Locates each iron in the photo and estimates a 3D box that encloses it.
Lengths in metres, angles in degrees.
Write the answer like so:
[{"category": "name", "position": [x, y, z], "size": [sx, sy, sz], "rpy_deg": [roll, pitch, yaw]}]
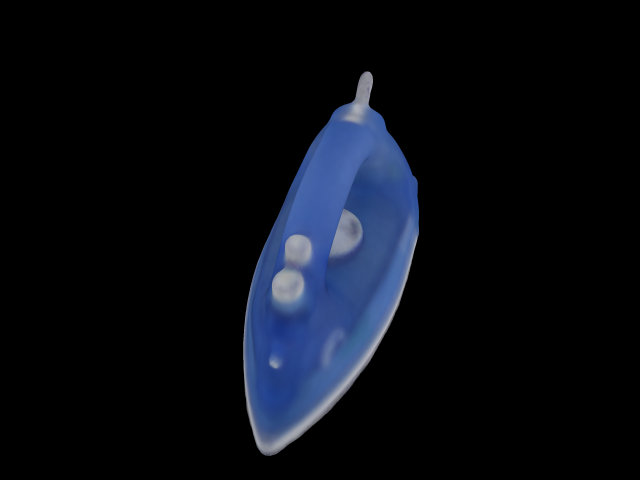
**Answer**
[{"category": "iron", "position": [0.004, 0.001, 0.400], "size": [0.118, 0.141, 0.258], "rpy_deg": [11, 47, 11]}]
